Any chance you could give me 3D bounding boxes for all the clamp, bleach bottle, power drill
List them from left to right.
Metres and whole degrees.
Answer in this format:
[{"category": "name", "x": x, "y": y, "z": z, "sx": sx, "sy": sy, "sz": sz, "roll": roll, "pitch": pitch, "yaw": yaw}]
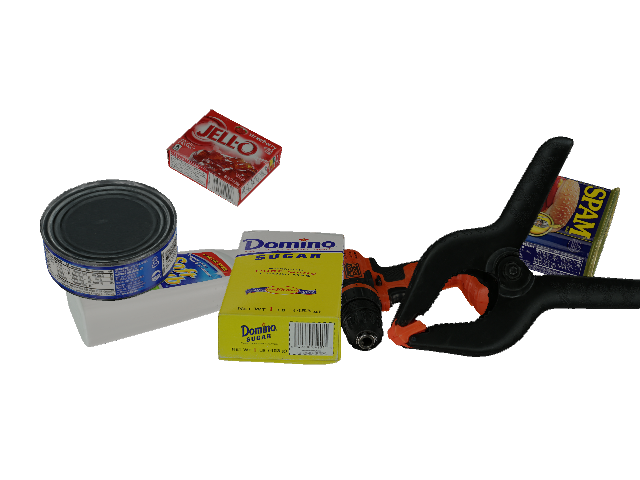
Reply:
[{"category": "bleach bottle", "x": -0.158, "y": 0.048, "z": 1.223, "sx": 0.250, "sy": 0.068, "sz": 0.103, "roll": -13, "pitch": 36, "yaw": -20}, {"category": "power drill", "x": 0.106, "y": 0.059, "z": 1.191, "sx": 0.187, "sy": 0.057, "sz": 0.184, "roll": -4, "pitch": 28, "yaw": -5}, {"category": "clamp", "x": 0.125, "y": 0.027, "z": 0.662, "sx": 0.171, "sy": 0.120, "sz": 0.039, "roll": -38, "pitch": -12, "yaw": -8}]

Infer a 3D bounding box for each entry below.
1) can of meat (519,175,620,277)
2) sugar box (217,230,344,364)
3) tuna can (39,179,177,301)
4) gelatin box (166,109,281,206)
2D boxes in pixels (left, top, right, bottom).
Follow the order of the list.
[{"category": "can of meat", "x": 0.214, "y": -0.013, "z": 0.958, "sx": 0.084, "sy": 0.057, "sz": 0.102, "roll": 17, "pitch": 47, "yaw": 17}, {"category": "sugar box", "x": -0.028, "y": 0.041, "z": 0.870, "sx": 0.093, "sy": 0.048, "sz": 0.176, "roll": 2, "pitch": 24, "yaw": 1}, {"category": "tuna can", "x": -0.134, "y": -0.001, "z": 0.684, "sx": 0.086, "sy": 0.034, "sz": 0.086, "roll": 2, "pitch": 39, "yaw": -2}, {"category": "gelatin box", "x": -0.095, "y": -0.083, "z": 1.051, "sx": 0.089, "sy": 0.030, "sz": 0.073, "roll": 30, "pitch": 53, "yaw": 17}]
